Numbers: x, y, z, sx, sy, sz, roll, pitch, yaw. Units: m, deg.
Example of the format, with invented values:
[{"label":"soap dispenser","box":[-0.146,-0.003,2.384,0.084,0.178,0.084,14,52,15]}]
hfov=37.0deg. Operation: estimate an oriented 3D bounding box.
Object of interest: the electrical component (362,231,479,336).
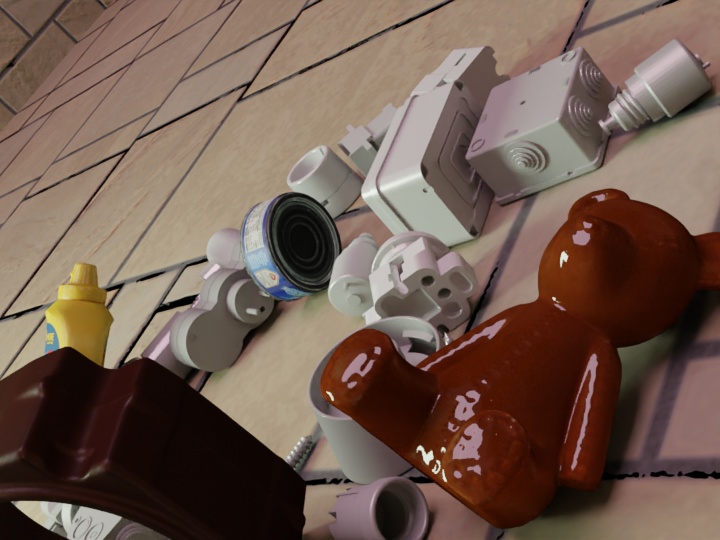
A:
[{"label":"electrical component","box":[0.038,0.010,0.722,0.078,0.058,0.057,-36,29,17]}]

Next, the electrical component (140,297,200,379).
[{"label":"electrical component","box":[-0.151,0.057,0.949,0.081,0.043,0.043,-52,26,-14]}]

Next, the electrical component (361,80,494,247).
[{"label":"electrical component","box":[0.057,-0.075,0.799,0.057,0.078,0.113,-18,36,39]}]

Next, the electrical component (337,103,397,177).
[{"label":"electrical component","box":[0.021,-0.111,0.950,0.064,0.042,0.081,-40,26,2]}]

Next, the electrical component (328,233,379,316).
[{"label":"electrical component","box":[0.000,0.000,0.813,0.040,0.040,0.078,-30,29,29]}]

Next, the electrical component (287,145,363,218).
[{"label":"electrical component","box":[-0.033,-0.080,0.975,0.055,0.047,0.055,-35,27,21]}]

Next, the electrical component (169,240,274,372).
[{"label":"electrical component","box":[-0.097,0.025,0.906,0.138,0.052,0.074,-54,27,-18]}]

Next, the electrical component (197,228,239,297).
[{"label":"electrical component","box":[-0.121,0.001,0.989,0.079,0.043,0.077,-49,26,-9]}]

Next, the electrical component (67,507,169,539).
[{"label":"electrical component","box":[-0.165,0.184,0.769,0.080,0.051,0.080,-34,27,20]}]

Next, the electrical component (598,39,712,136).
[{"label":"electrical component","box":[0.191,-0.116,0.701,0.078,0.040,0.040,-37,26,17]}]

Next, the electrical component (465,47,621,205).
[{"label":"electrical component","box":[0.129,-0.104,0.766,0.100,0.048,0.099,-20,34,41]}]

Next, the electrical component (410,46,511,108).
[{"label":"electrical component","box":[0.078,-0.137,0.892,0.089,0.050,0.056,-51,26,-12]}]

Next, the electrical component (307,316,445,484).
[{"label":"electrical component","box":[0.018,0.078,0.670,0.099,0.064,0.099,-22,31,14]}]

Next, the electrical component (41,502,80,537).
[{"label":"electrical component","box":[-0.207,0.182,0.828,0.078,0.058,0.057,-55,24,-21]}]

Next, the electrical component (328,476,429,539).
[{"label":"electrical component","box":[0.009,0.136,0.596,0.046,0.040,0.040,-21,33,52]}]

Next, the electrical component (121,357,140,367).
[{"label":"electrical component","box":[-0.188,0.104,0.929,0.040,0.046,0.040,-34,27,21]}]
